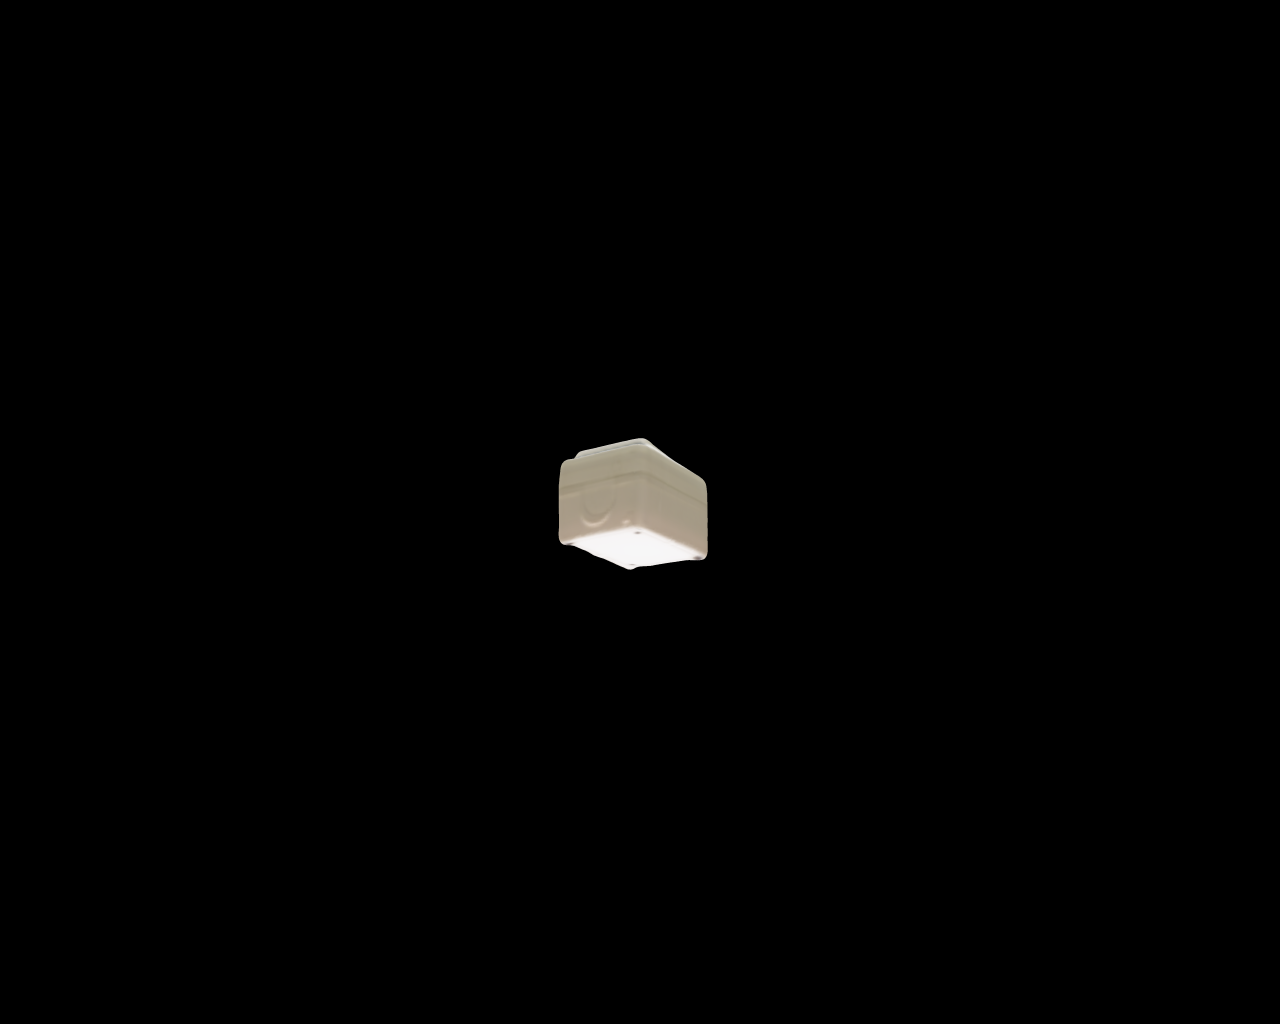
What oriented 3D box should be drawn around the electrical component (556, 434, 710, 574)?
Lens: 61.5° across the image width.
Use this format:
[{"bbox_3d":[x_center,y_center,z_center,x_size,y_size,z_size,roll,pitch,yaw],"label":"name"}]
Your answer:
[{"bbox_3d":[0.001,-0.003,0.650,0.061,0.061,0.096,-11,-21,30],"label":"electrical component"}]
